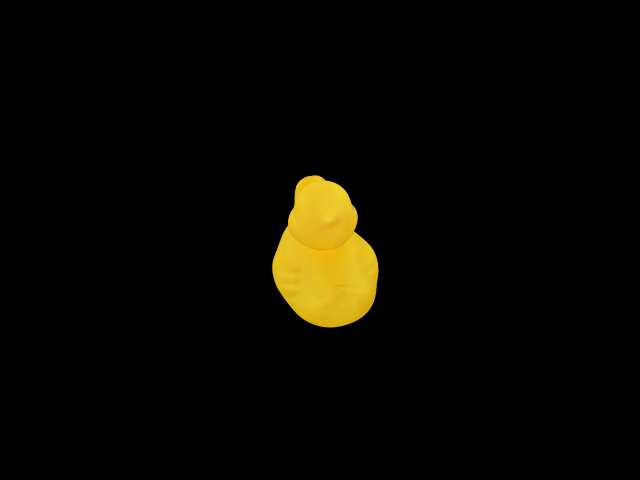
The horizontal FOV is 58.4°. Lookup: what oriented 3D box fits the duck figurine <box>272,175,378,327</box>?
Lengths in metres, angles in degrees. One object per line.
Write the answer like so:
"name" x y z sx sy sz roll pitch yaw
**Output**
"duck figurine" 0.004 0.001 0.400 0.077 0.086 0.104 -11 50 -9
